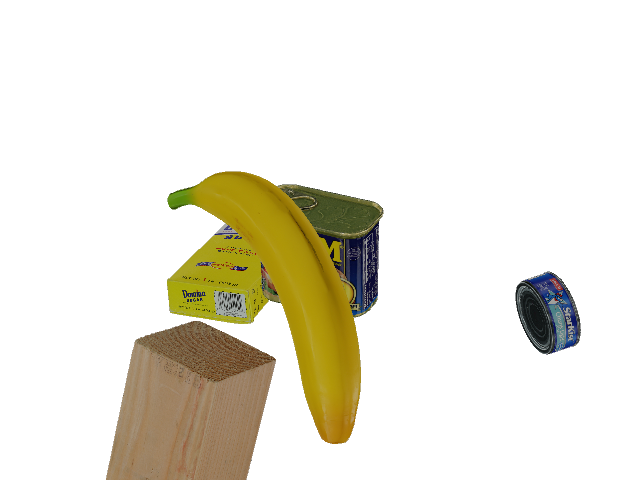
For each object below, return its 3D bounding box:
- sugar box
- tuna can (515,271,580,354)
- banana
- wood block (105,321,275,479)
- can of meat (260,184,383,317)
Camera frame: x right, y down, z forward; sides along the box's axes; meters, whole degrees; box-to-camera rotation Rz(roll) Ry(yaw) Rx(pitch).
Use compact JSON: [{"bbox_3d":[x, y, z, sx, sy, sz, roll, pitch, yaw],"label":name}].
[{"bbox_3d":[-0.083,0.026,1.141,0.093,0.048,0.176,7,29,17],"label":"sugar box"},{"bbox_3d":[0.245,0.079,1.158,0.033,0.086,0.086,-17,4,-12],"label":"tuna can"},{"bbox_3d":[-0.021,0.024,0.636,0.037,0.198,0.070,-4,-39,-47],"label":"banana"},{"bbox_3d":[-0.119,0.185,0.916,0.090,0.206,0.090,23,19,26],"label":"wood block"},{"bbox_3d":[-0.002,0.010,0.866,0.102,0.084,0.057,14,33,23],"label":"can of meat"}]
